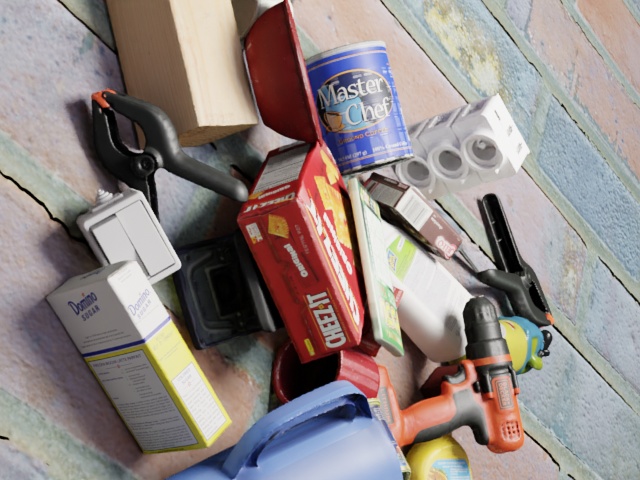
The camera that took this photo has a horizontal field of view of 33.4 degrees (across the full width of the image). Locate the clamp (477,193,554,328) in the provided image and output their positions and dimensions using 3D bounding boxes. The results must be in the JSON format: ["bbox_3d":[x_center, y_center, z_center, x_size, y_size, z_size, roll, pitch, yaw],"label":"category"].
[{"bbox_3d":[0.273,0.045,1.491,0.209,0.036,0.164,48,37,-38],"label":"clamp"}]

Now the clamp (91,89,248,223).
[{"bbox_3d":[-0.149,-0.074,1.008,0.171,0.120,0.039,62,6,-10],"label":"clamp"}]

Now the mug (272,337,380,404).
[{"bbox_3d":[0.005,0.156,1.130,0.081,0.093,0.117,29,81,-45],"label":"mug"}]

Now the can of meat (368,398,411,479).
[{"bbox_3d":[0.051,0.226,1.111,0.057,0.102,0.084,-19,60,-13],"label":"can of meat"}]

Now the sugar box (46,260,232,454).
[{"bbox_3d":[-0.160,0.106,0.946,0.048,0.094,0.176,-41,109,-47],"label":"sugar box"}]

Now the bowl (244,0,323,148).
[{"bbox_3d":[-0.041,-0.168,1.097,0.162,0.055,0.162,-13,90,-88],"label":"bowl"}]

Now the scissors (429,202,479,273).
[{"bbox_3d":[0.180,0.006,1.380,0.016,0.096,0.201,-46,118,-3],"label":"scissors"}]

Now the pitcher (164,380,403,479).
[{"bbox_3d":[-0.050,0.232,0.974,0.242,0.145,0.149,-16,84,-37],"label":"pitcher"}]

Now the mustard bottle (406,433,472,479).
[{"bbox_3d":[0.140,0.295,1.254,0.096,0.058,0.191,10,71,-41],"label":"mustard bottle"}]

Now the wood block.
[{"bbox_3d":[-0.142,-0.202,1.064,0.090,0.091,0.206,-10,86,-50],"label":"wood block"}]

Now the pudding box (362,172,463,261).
[{"bbox_3d":[0.109,-0.029,1.294,0.039,0.090,0.113,-50,122,-8],"label":"pudding box"}]

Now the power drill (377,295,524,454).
[{"bbox_3d":[0.137,0.164,1.224,0.187,0.057,0.184,-8,78,-15],"label":"power drill"}]

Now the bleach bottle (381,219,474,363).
[{"bbox_3d":[0.096,0.034,1.284,0.250,0.068,0.102,48,45,-24],"label":"bleach bottle"}]

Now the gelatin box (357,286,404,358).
[{"bbox_3d":[0.046,0.081,1.208,0.073,0.030,0.089,24,51,3],"label":"gelatin box"}]

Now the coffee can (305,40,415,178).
[{"bbox_3d":[0.044,-0.151,1.250,0.102,0.103,0.140,-14,89,-50],"label":"coffee can"}]

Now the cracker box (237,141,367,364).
[{"bbox_3d":[-0.007,0.001,1.097,0.213,0.072,0.164,-76,144,-67],"label":"cracker box"}]

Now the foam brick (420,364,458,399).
[{"bbox_3d":[0.175,0.186,1.312,0.051,0.078,0.053,-43,111,-48],"label":"foam brick"}]
